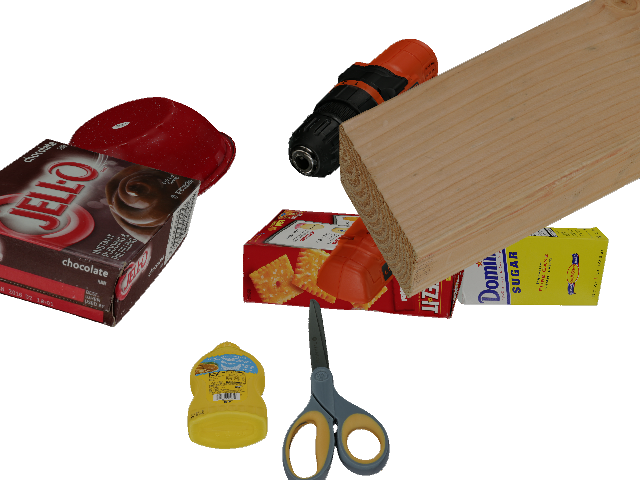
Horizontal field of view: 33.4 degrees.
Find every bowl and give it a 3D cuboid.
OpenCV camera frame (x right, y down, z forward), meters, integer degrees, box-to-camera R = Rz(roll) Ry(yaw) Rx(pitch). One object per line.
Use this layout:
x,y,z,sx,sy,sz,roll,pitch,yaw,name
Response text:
-0.155,-0.074,0.888,0.162,0.055,0.162,-15,30,8,bowl

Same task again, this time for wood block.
0.122,-0.061,0.633,0.206,0.091,0.090,-27,-18,-8,wood block

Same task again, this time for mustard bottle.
-0.118,0.186,1.356,0.096,0.058,0.191,-3,27,-3,mustard bottle

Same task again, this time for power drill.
0.034,-0.045,0.834,0.057,0.188,0.184,22,41,24,power drill

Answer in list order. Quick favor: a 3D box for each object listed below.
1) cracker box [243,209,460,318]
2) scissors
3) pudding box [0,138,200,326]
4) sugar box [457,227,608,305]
0.041,0.023,1.127,0.214,0.072,0.164,5,15,11,cracker box
0.019,0.127,0.909,0.096,0.016,0.201,4,45,11,scissors
-0.120,-0.008,0.525,0.090,0.039,0.113,16,24,6,pudding box
0.255,0.031,1.305,0.176,0.093,0.048,-1,21,-10,sugar box
